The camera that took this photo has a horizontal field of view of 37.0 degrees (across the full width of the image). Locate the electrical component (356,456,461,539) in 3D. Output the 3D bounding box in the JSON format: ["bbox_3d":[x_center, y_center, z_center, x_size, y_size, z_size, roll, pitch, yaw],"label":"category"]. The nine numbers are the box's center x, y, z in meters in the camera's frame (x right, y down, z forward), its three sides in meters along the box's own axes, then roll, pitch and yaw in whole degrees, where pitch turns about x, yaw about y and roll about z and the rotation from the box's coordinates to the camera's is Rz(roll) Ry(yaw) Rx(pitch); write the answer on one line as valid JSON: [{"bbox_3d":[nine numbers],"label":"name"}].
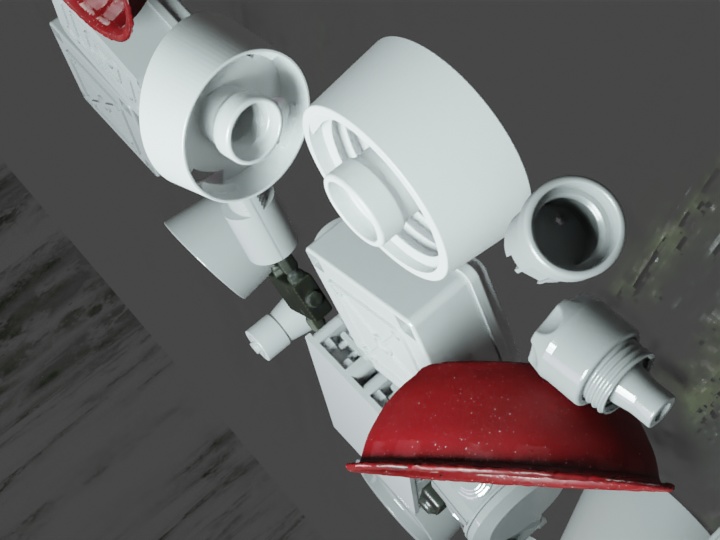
[{"bbox_3d":[0.054,0.191,0.959,0.108,0.060,0.108,47,165,16],"label":"electrical component"}]

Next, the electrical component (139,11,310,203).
[{"bbox_3d":[-0.078,-0.090,0.606,0.064,0.099,0.099,31,157,36],"label":"electrical component"}]

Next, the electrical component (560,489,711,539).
[{"bbox_3d":[0.161,0.158,0.601,0.099,0.064,0.099,32,157,16],"label":"electrical component"}]

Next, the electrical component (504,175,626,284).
[{"bbox_3d":[0.079,-0.014,0.429,0.040,0.040,0.046,50,171,2],"label":"electrical component"}]

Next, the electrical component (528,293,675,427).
[{"bbox_3d":[0.108,0.043,0.471,0.062,0.043,0.043,41,163,29],"label":"electrical component"}]

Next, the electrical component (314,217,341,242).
[{"bbox_3d":[0.000,0.000,0.696,0.040,0.040,0.078,35,159,47],"label":"electrical component"}]

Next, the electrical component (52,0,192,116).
[{"bbox_3d":[-0.152,-0.159,0.728,0.113,0.057,0.078,48,165,10],"label":"electrical component"}]

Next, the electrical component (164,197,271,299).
[{"bbox_3d":[-0.125,-0.020,0.971,0.099,0.064,0.099,46,165,16],"label":"electrical component"}]

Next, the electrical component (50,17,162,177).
[{"bbox_3d":[-0.179,-0.146,0.844,0.108,0.056,0.108,46,165,19],"label":"electrical component"}]

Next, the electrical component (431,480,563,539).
[{"bbox_3d":[0.089,0.132,0.676,0.051,0.080,0.080,49,166,29],"label":"electrical component"}]

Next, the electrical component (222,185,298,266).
[{"bbox_3d":[-0.082,-0.046,0.821,0.043,0.043,0.081,36,160,44],"label":"electrical component"}]

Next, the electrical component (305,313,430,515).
[{"bbox_3d":[0.026,0.107,0.838,0.105,0.060,0.186,44,164,24],"label":"electrical component"}]

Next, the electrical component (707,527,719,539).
[{"bbox_3d":[0.175,0.167,0.447,0.109,0.109,0.056,43,166,27],"label":"electrical component"}]

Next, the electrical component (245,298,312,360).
[{"bbox_3d":[-0.072,0.052,0.986,0.044,0.065,0.044,46,165,17],"label":"electrical component"}]

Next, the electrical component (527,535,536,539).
[{"bbox_3d":[0.142,0.279,0.917,0.113,0.057,0.078,55,165,-15],"label":"electrical component"}]

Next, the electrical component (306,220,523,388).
[{"bbox_3d":[0.033,0.027,0.630,0.109,0.056,0.108,35,159,46],"label":"electrical component"}]

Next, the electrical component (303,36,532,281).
[{"bbox_3d":[0.019,-0.044,0.491,0.108,0.060,0.108,46,165,16],"label":"electrical component"}]
